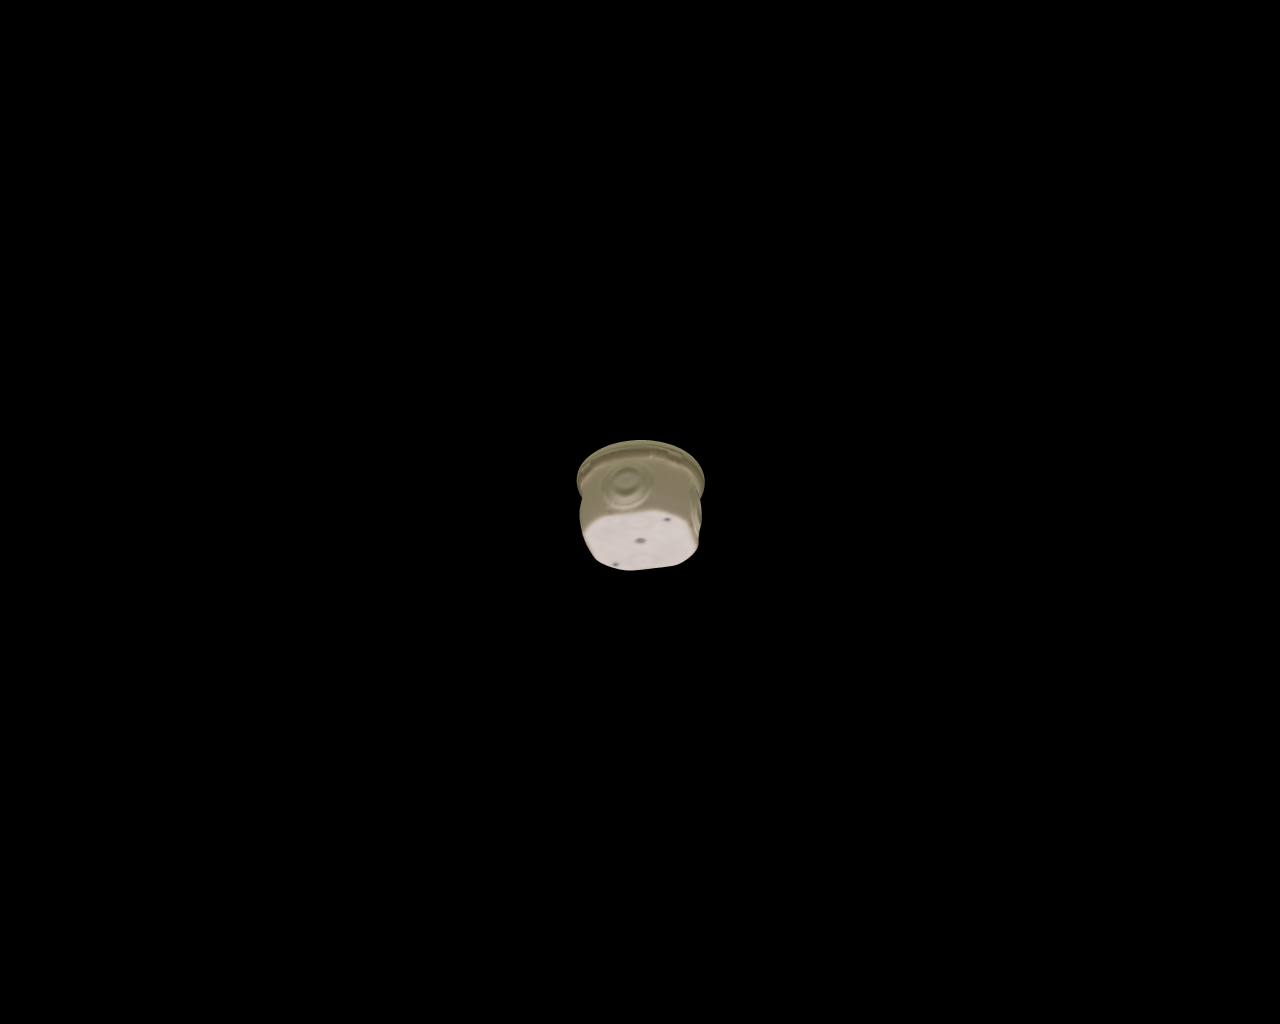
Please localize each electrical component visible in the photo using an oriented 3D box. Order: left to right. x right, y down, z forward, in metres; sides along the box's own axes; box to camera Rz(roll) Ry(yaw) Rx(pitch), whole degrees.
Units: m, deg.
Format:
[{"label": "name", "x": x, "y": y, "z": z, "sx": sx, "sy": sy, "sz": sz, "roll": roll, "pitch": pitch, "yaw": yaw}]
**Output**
[{"label": "electrical component", "x": 0.001, "y": -0.003, "z": 0.650, "sx": 0.080, "sy": 0.051, "sz": 0.080, "roll": 0, "pitch": -35, "yaw": 0}]
